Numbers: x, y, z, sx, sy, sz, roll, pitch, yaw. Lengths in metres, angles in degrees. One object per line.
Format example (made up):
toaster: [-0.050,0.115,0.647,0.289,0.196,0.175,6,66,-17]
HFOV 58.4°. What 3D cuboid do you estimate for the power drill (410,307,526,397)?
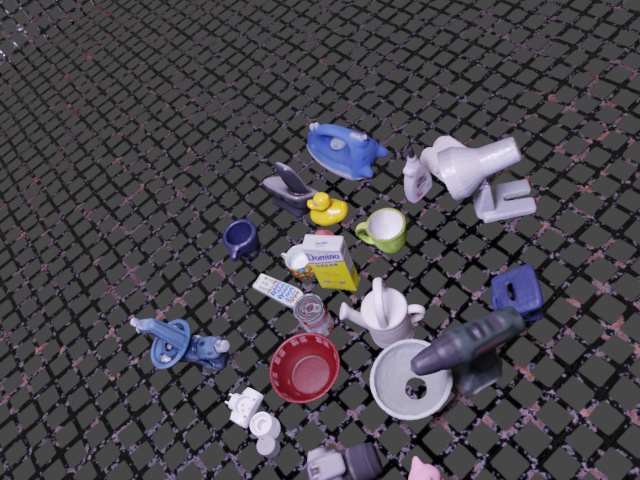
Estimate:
power drill: [0.287,0.223,1.097,0.229,0.209,0.075,-32,53,-3]

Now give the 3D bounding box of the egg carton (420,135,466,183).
egg carton: [0.328,-0.197,1.447,0.107,0.070,0.150,-39,54,-9]

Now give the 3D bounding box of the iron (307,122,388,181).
iron: [0.046,-0.263,1.544,0.257,0.142,0.119,23,68,30]

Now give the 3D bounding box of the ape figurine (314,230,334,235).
ape figurine: [0.013,0.005,1.410,0.076,0.092,0.078,12,63,26]

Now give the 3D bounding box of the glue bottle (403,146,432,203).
glue bottle: [0.232,-0.167,1.396,0.037,0.173,0.078,32,73,33]

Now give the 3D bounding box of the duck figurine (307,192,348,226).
duck figurine: [0.017,-0.089,1.474,0.104,0.086,0.077,-6,56,16]

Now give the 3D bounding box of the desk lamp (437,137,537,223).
desk lamp: [0.378,-0.141,1.302,0.203,0.214,0.118,-12,55,12]

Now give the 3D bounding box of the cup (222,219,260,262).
cup: [-0.194,0.017,1.472,0.091,0.095,0.118,-1,58,19]

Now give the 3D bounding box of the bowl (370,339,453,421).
bowl: [0.189,0.293,1.168,0.167,0.075,0.167,-9,55,14]

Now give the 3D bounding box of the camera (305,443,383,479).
camera: [0.052,0.453,1.094,0.137,0.101,0.143,-23,53,4]

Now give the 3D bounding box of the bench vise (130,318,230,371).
bench vise: [-0.314,0.219,1.302,0.207,0.220,0.121,-17,54,8]

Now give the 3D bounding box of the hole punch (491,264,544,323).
hole punch: [0.410,0.118,1.197,0.101,0.091,0.108,-12,55,12]

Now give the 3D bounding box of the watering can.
watering can: [0.130,0.154,1.207,0.173,0.194,0.100,-24,53,3]

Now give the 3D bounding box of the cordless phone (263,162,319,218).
cordless phone: [-0.091,-0.157,1.495,0.147,0.185,0.094,24,68,31]

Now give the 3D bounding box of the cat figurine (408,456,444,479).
cat figurine: [0.191,0.463,1.029,0.067,0.118,0.128,-1,58,19]
